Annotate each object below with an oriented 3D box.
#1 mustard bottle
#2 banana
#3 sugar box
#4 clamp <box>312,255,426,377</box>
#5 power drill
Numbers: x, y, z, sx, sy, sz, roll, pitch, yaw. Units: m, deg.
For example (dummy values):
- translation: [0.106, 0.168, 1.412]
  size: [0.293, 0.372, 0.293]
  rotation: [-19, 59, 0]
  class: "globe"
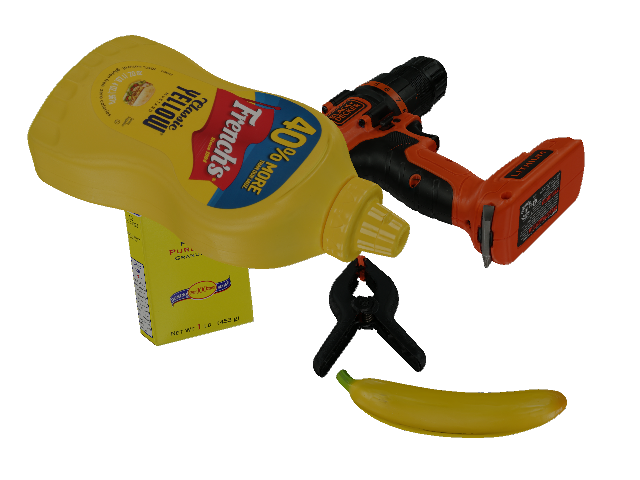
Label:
- translation: [-0.044, -0.036, 0.535]
  size: [0.192, 0.096, 0.058]
  rotation: [24, -37, 18]
  class: "mustard bottle"
- translation: [0.111, 0.135, 0.887]
  size: [0.198, 0.037, 0.069]
  rotation: [8, 33, 1]
  class: "banana"
- translation: [-0.111, -0.009, 0.886]
  size: [0.093, 0.176, 0.048]
  rotation: [-14, 20, -26]
  class: "sugar box"
- translation: [0.060, 0.086, 1.190]
  size: [0.120, 0.171, 0.039]
  rotation: [7, -43, 2]
  class: "clamp"
- translation: [0.087, -0.064, 0.760]
  size: [0.188, 0.057, 0.184]
  rotation: [23, 48, 33]
  class: "power drill"
